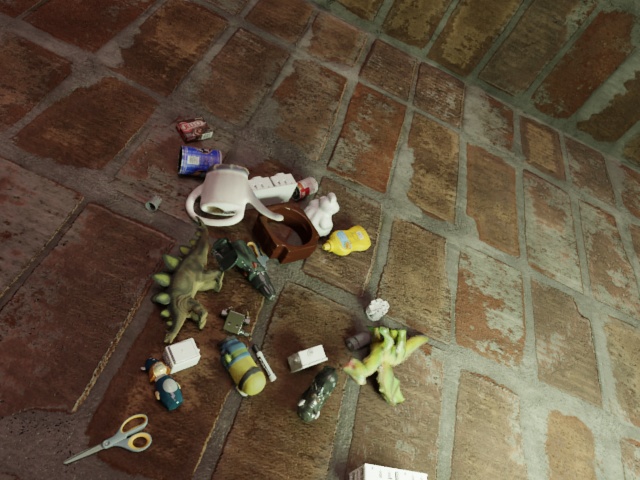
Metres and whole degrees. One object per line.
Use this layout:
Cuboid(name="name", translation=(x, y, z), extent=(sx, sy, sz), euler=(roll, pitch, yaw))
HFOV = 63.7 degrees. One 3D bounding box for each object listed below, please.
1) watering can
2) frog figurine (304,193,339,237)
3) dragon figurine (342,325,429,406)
Cuboid(name="watering can", translation=(-0.286, -0.152, 1.755), extent=(0.347, 0.102, 0.228), euler=(1, 68, 9))
Cuboid(name="frog figurine", translation=(0.006, -0.095, 1.883), extent=(0.123, 0.156, 0.140), euler=(0, 54, -25))
Cuboid(name="dragon figurine", translation=(0.230, 0.399, 1.642), extent=(0.408, 0.121, 0.246), euler=(18, 68, -38))
